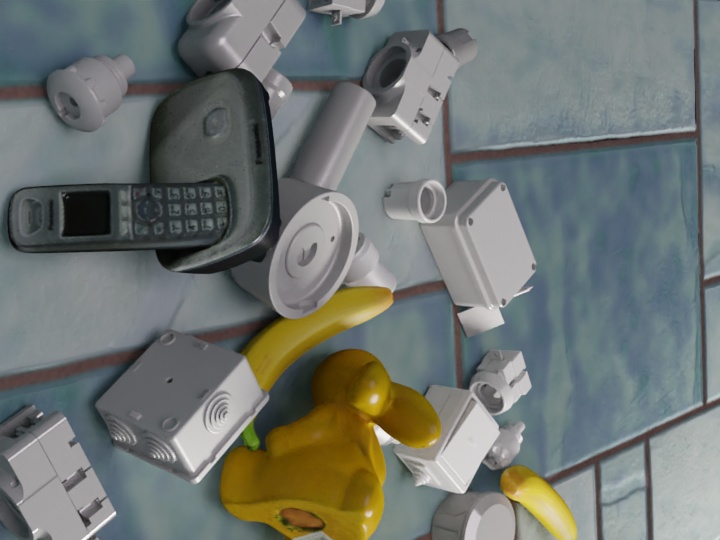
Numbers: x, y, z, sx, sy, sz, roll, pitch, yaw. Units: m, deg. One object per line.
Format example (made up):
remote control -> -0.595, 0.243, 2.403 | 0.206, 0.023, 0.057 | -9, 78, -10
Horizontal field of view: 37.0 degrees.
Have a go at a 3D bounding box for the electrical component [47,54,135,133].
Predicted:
electrical component -> -0.183, -0.129, 0.750 | 0.062, 0.048, 0.048 | -49, 125, -40

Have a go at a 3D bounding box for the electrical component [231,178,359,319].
electrical component -> -0.058, -0.022, 0.864 | 0.108, 0.060, 0.108 | -36, 139, -39

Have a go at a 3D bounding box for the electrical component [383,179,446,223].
electrical component -> 0.050, -0.063, 0.986 | 0.040, 0.046, 0.040 | -4, 95, -45

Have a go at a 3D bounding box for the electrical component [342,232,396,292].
electrical component -> 0.000, 0.000, 0.941 | 0.045, 0.045, 0.055 | -54, 126, -28

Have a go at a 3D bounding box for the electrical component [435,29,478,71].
electrical component -> 0.085, -0.207, 1.019 | 0.046, 0.040, 0.040 | -34, 116, -45

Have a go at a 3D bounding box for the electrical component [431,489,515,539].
electrical component -> 0.114, 0.257, 1.068 | 0.080, 0.051, 0.080 | -4, 95, -45

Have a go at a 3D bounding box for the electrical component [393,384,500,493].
electrical component -> 0.083, 0.166, 1.024 | 0.061, 0.061, 0.096 | 52, 58, -34

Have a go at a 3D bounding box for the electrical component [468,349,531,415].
electrical component -> 0.141, 0.115, 1.091 | 0.055, 0.048, 0.066 | -41, 120, -44

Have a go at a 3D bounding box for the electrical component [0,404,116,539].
electrical component -> -0.217, 0.146, 0.729 | 0.056, 0.050, 0.089 | -39, 119, -37

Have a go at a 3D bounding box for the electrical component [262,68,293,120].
electrical component -> -0.081, -0.135, 0.856 | 0.040, 0.040, 0.046 | 38, 72, -40

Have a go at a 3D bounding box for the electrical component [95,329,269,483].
electrical component -> -0.130, 0.095, 0.780 | 0.099, 0.100, 0.048 | -49, 137, -31

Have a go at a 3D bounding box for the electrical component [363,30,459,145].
electrical component -> 0.041, -0.166, 0.965 | 0.056, 0.050, 0.089 | 34, 72, -41

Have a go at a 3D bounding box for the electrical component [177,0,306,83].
electrical component -> -0.094, -0.187, 0.829 | 0.059, 0.054, 0.095 | 48, 60, -36

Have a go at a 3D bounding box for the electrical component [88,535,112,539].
electrical component -> -0.183, 0.240, 0.768 | 0.055, 0.050, 0.089 | -46, 122, -33

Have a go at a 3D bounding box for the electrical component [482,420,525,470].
electrical component -> 0.151, 0.178, 1.113 | 0.061, 0.035, 0.035 | -40, 119, -40

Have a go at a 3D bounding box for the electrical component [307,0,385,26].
electrical component -> -0.011, -0.240, 0.915 | 0.055, 0.048, 0.066 | 2, 91, -38

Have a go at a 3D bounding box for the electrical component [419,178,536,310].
electrical component -> 0.117, -0.025, 1.049 | 0.078, 0.057, 0.113 | -45, 122, -34

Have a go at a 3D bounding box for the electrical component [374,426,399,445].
electrical component -> 0.017, 0.138, 0.969 | 0.062, 0.043, 0.043 | 37, 67, -41
